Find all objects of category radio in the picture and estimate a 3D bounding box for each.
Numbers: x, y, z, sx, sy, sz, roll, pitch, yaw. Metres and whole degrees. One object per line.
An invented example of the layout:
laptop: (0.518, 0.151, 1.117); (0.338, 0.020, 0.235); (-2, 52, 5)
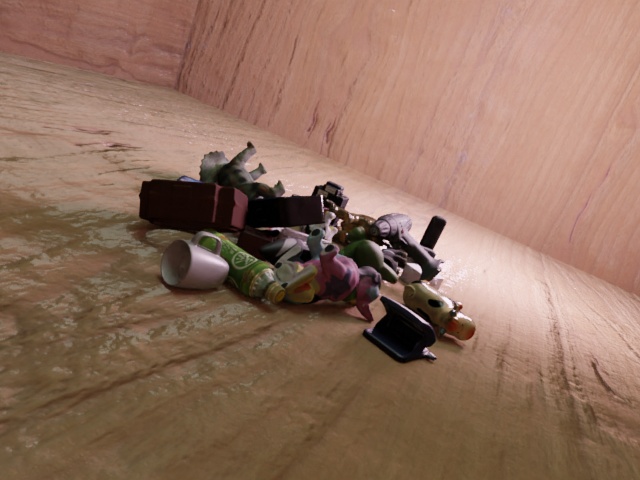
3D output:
radio: (-0.110, -0.067, 1.301); (0.131, 0.073, 0.230); (-9, 5, -44)

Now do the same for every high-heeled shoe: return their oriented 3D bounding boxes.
high-heeled shoe: (-0.009, 0.071, 1.178); (0.248, 0.086, 0.145); (7, 30, -37)

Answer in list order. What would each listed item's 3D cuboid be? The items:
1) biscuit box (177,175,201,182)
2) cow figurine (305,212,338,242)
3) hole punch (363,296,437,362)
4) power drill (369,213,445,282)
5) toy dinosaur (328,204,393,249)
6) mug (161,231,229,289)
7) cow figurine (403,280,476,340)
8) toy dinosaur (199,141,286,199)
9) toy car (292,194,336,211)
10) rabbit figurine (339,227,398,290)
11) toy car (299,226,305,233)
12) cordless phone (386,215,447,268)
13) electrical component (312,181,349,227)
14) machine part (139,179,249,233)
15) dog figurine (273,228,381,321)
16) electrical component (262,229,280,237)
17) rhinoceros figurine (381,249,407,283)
biscuit box: (-0.283, -0.104, 1.414); (0.203, 0.062, 0.059); (20, 16, -6)
cow figurine: (-0.001, -0.003, 1.394); (0.068, 0.098, 0.167); (17, -25, 13)
hole punch: (0.165, 0.171, 1.053); (0.142, 0.092, 0.115); (29, 13, 36)
power drill: (0.222, 0.019, 1.388); (0.207, 0.086, 0.232); (44, 24, 5)
toy dinosaur: (0.116, -0.033, 1.619); (0.198, 0.105, 0.472); (14, 8, -17)
mug: (-0.213, 0.038, 0.961); (0.081, 0.109, 0.107); (29, 4, 37)
cow figurine: (0.274, 0.161, 1.239); (0.195, 0.085, 0.127); (36, 15, 35)
toy dinosaur: (-0.217, -0.143, 1.524); (0.405, 0.192, 0.131); (53, -7, 39)
toy car: (-0.034, -0.089, 1.658); (0.202, 0.089, 0.053); (6, 22, -42)
rabbit figurine: (0.104, 0.055, 1.283); (0.159, 0.121, 0.170); (55, -9, 0)
toy car: (-0.024, -0.045, 1.546); (0.056, 0.073, 0.202); (27, 15, 5)
cordless phone: (0.294, -0.001, 1.629); (0.147, 0.184, 0.089); (21, 20, -3)
electrical component: (0.027, -0.123, 1.772); (0.115, 0.134, 0.058); (29, 17, 16)
machine part: (-0.262, -0.067, 1.133); (0.201, 0.087, 0.201); (4, -3, 4)
dog figurine: (0.025, 0.098, 1.097); (0.219, 0.191, 0.109); (53, -7, -33)
electrical component: (-0.145, -0.012, 1.321); (0.094, 0.021, 0.063); (-9, 6, -8)
rhinoceros figurine: (0.174, 0.060, 1.460); (0.112, 0.073, 0.190); (27, 16, 13)
